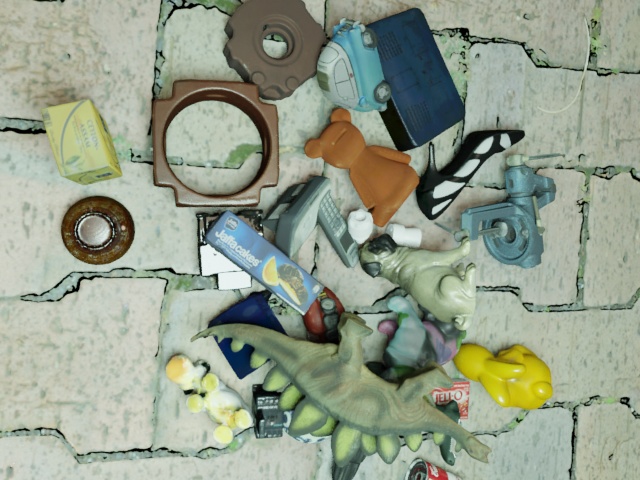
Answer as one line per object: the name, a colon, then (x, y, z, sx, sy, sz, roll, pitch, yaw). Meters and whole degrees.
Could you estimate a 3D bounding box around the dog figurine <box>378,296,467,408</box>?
dog figurine: (0.177, 0.214, 0.916, 0.191, 0.108, 0.219, 8, 45, -14)

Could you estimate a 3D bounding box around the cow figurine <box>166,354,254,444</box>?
cow figurine: (-0.181, 0.254, 0.896, 0.068, 0.098, 0.167, -44, 82, -5)

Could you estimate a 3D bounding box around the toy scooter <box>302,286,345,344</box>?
toy scooter: (0.021, 0.168, 0.917, 0.075, 0.135, 0.183, -14, 94, -13)

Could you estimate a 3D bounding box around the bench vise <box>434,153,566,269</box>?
bench vise: (0.343, -0.047, 0.998, 0.240, 0.129, 0.223, -11, 107, -29)

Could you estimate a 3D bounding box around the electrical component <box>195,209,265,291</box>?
electrical component: (-0.149, 0.017, 0.908, 0.115, 0.058, 0.134, -6, 93, -13)

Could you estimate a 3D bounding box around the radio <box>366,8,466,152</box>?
radio: (0.161, -0.290, 0.976, 0.131, 0.073, 0.229, -30, 100, -14)

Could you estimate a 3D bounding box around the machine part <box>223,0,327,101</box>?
machine part: (-0.076, -0.333, 0.919, 0.179, 0.056, 0.179, 0, 90, -15)

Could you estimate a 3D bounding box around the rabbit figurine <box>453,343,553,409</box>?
rabbit figurine: (0.333, 0.254, 1.008, 0.173, 0.162, 0.121, 25, 98, 3)

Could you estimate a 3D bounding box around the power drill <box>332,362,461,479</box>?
power drill: (0.140, 0.347, 0.971, 0.207, 0.086, 0.232, 10, 84, 7)

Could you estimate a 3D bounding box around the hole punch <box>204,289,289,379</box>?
hole punch: (-0.118, 0.160, 0.905, 0.142, 0.092, 0.115, -32, 95, -8)

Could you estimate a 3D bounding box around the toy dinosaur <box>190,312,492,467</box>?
toy dinosaur: (0.026, 0.211, 0.804, 0.472, 0.105, 0.198, 28, 87, 16)

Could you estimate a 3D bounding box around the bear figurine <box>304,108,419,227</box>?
bear figurine: (0.073, -0.127, 0.948, 0.196, 0.132, 0.120, 35, 81, 5)

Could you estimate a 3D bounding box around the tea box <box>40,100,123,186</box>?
tea box: (-0.345, -0.138, 0.793, 0.068, 0.170, 0.098, -16, 97, -13)

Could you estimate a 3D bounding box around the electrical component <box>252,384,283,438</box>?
electrical component: (-0.087, 0.290, 0.899, 0.048, 0.119, 0.074, 0, 89, -15)

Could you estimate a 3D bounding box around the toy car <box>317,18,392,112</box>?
toy car: (0.048, -0.280, 0.904, 0.103, 0.109, 0.161, -31, 130, -13)

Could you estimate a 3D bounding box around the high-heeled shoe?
high-heeled shoe: (0.292, -0.127, 1.016, 0.249, 0.086, 0.145, -13, 107, -17)

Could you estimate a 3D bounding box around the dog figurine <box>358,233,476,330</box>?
dog figurine: (0.161, 0.073, 0.917, 0.191, 0.172, 0.121, 0, 128, 5)

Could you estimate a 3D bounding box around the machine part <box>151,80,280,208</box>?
machine part: (-0.171, -0.153, 0.883, 0.201, 0.087, 0.200, -2, 92, -16)

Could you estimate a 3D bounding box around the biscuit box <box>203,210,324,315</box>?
biscuit box: (-0.091, 0.036, 0.861, 0.202, 0.063, 0.059, 39, 80, -13)

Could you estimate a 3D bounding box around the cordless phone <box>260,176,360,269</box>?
cordless phone: (-0.002, -0.002, 0.922, 0.184, 0.089, 0.146, 56, 45, -24)
